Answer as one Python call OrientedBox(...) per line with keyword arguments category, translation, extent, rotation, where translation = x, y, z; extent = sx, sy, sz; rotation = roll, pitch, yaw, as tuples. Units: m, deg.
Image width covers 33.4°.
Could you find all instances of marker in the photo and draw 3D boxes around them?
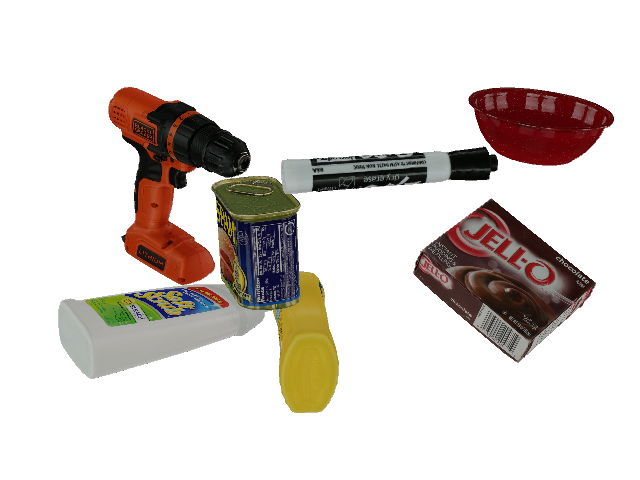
OrientedBox(category="marker", translation=(0.039, -0.039, 0.592), extent=(0.121, 0.020, 0.020), rotation=(-5, 1, -8))

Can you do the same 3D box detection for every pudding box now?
OrientedBox(category="pudding box", translation=(0.144, 0.030, 0.842), extent=(0.089, 0.113, 0.039), rotation=(-35, -22, -32))

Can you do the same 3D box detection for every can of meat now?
OrientedBox(category="can of meat", translation=(-0.052, 0.002, 0.876), extent=(0.057, 0.084, 0.102), rotation=(-8, 21, -16))

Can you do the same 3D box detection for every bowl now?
OrientedBox(category="bowl", translation=(0.243, -0.125, 1.199), extent=(0.162, 0.055, 0.162), rotation=(5, 23, -2))

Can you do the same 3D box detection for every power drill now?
OrientedBox(category="power drill", translation=(-0.146, -0.051, 1.106), extent=(0.185, 0.188, 0.057), rotation=(29, 37, 34))

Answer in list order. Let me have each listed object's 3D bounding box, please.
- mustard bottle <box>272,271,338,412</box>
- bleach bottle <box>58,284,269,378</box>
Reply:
OrientedBox(category="mustard bottle", translation=(-0.019, 0.087, 1.109), extent=(0.058, 0.096, 0.191), rotation=(-2, 27, -5))
OrientedBox(category="bleach bottle", translation=(-0.168, 0.088, 1.240), extent=(0.250, 0.068, 0.103), rotation=(-12, 32, -32))
